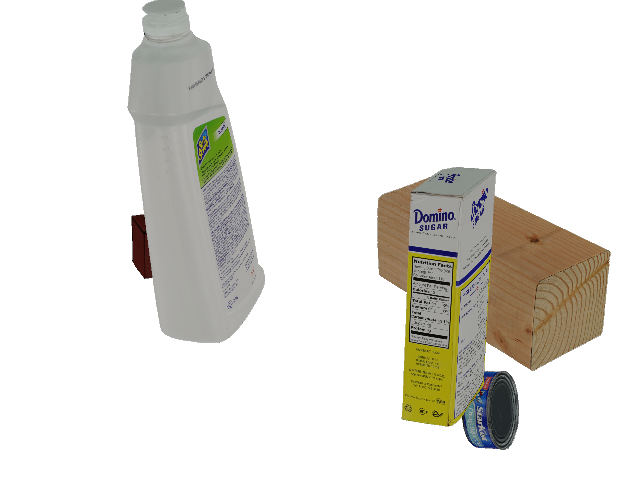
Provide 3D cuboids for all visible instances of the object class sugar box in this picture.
[{"bbox_3d":[0.095,0.040,0.793,0.048,0.176,0.093,5,16,23],"label":"sugar box"}]

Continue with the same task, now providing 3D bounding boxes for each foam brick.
[{"bbox_3d":[-0.149,0.002,1.085,0.078,0.051,0.053,-7,21,-22],"label":"foam brick"}]

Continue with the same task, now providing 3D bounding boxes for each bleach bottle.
[{"bbox_3d":[-0.092,-0.052,0.770,0.068,0.251,0.102,6,34,15],"label":"bleach bottle"}]

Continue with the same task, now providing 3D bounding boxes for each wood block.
[{"bbox_3d":[0.151,0.021,0.974,0.090,0.090,0.206,-21,33,-30],"label":"wood block"}]

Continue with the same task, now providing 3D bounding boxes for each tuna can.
[{"bbox_3d":[0.187,0.186,1.173,0.034,0.086,0.086,-3,-2,32],"label":"tuna can"}]
